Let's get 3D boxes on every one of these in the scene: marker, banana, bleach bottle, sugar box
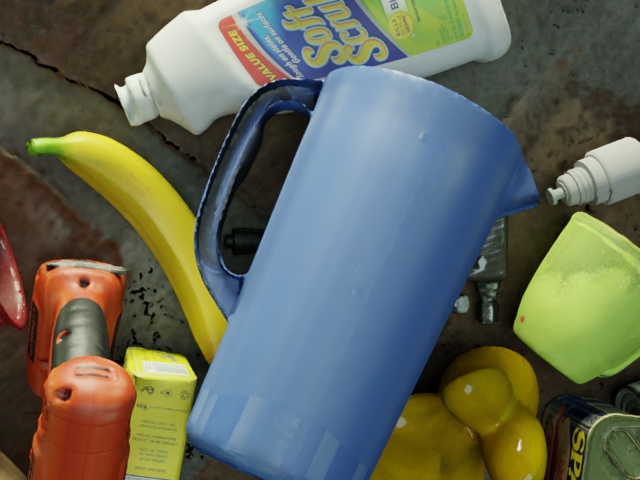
[{"bbox_3d":[-0.005,0.001,0.729,0.121,0.020,0.020,0,93,-11],"label":"marker"},{"bbox_3d":[-0.107,-0.001,0.693,0.197,0.037,0.069,50,51,-14],"label":"banana"},{"bbox_3d":[-0.009,-0.125,0.701,0.250,0.068,0.102,-22,97,-6],"label":"bleach bottle"},{"bbox_3d":[-0.116,0.163,0.681,0.048,0.093,0.176,7,92,-12],"label":"sugar box"}]

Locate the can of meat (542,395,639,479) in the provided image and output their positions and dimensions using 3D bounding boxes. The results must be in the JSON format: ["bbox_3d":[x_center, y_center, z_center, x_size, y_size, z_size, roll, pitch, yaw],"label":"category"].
[{"bbox_3d":[0.191,0.163,0.741,0.057,0.084,0.102,7,92,-10],"label":"can of meat"}]

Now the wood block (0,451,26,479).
[{"bbox_3d":[-0.283,0.118,0.650,0.091,0.090,0.206,-42,99,-5],"label":"wood block"}]

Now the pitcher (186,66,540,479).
[{"bbox_3d":[0.007,0.025,0.633,0.144,0.149,0.242,35,74,-40],"label":"pitcher"}]

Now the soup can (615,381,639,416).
[{"bbox_3d":[0.272,0.123,0.762,0.102,0.068,0.068,-15,96,-9],"label":"soup can"}]

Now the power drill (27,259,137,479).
[{"bbox_3d":[-0.143,0.112,0.620,0.057,0.188,0.185,7,117,-18],"label":"power drill"}]

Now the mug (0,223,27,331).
[{"bbox_3d":[-0.234,0.025,0.642,0.081,0.117,0.093,-18,95,-4],"label":"mug"}]
